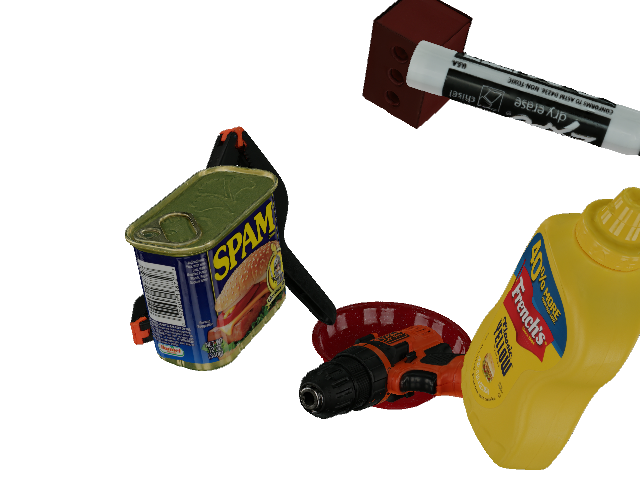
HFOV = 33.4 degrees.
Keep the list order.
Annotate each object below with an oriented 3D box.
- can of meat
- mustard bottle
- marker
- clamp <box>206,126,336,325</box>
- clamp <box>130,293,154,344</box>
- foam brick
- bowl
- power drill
[{"bbox_3d":[-0.063,0.015,0.631,0.058,0.084,0.102,9,32,26],"label":"can of meat"},{"bbox_3d":[0.137,0.042,0.598,0.058,0.096,0.192,7,-43,-12],"label":"mustard bottle"},{"bbox_3d":[0.092,-0.050,0.408,0.121,0.020,0.020,20,4,13],"label":"marker"},{"bbox_3d":[-0.058,0.000,0.993,0.164,0.210,0.036,-4,0,-38],"label":"clamp"},{"bbox_3d":[-0.149,0.064,1.223,0.120,0.039,0.171,-1,31,26],"label":"clamp"},{"bbox_3d":[0.068,-0.131,0.769,0.053,0.051,0.078,33,-33,19],"label":"foam brick"},{"bbox_3d":[0.071,0.123,1.077,0.162,0.055,0.162,2,25,-1],"label":"bowl"},{"bbox_3d":[0.099,0.116,0.851,0.188,0.057,0.184,10,16,34],"label":"power drill"}]
